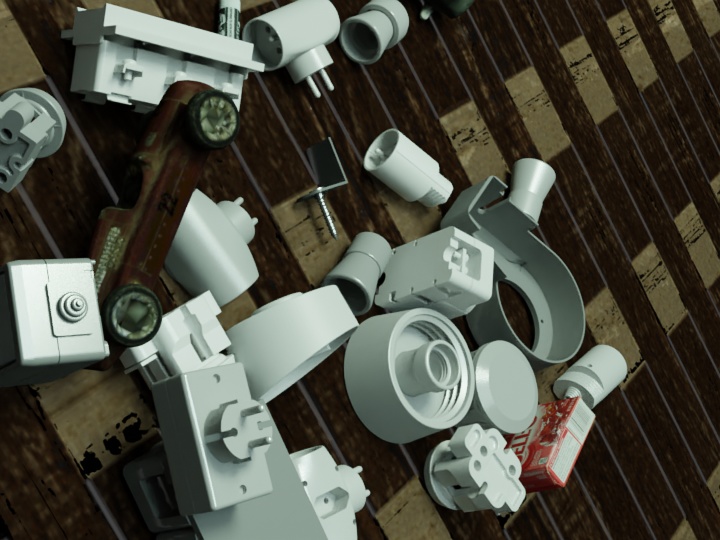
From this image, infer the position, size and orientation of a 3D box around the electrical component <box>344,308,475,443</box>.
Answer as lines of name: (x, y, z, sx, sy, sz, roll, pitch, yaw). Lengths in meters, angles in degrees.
electrical component: (0.047, 0.083, 0.873, 0.108, 0.060, 0.108, 17, 64, -39)

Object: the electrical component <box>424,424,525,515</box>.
electrical component: (0.091, 0.166, 0.886, 0.078, 0.057, 0.058, 54, 46, -14)

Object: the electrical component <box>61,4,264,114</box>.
electrical component: (-0.143, -0.144, 0.772, 0.121, 0.079, 0.063, 6, 93, -42)

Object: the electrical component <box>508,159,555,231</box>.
electrical component: (0.163, -0.071, 1.054, 0.044, 0.044, 0.065, 38, 57, -28)

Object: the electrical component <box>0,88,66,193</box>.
electrical component: (-0.218, -0.087, 0.685, 0.048, 0.066, 0.055, 35, 31, -9)

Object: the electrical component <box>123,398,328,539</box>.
electrical component: (-0.082, 0.175, 0.715, 0.089, 0.062, 0.150, -27, 94, -45)

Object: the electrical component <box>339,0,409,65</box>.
electrical component: (0.013, -0.215, 0.962, 0.045, 0.045, 0.055, 55, 46, -14)

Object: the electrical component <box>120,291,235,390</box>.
electrical component: (-0.120, 0.057, 0.727, 0.078, 0.058, 0.057, -33, 96, -45)

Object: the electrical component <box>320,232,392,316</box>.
electrical component: (0.000, 0.000, 0.874, 0.044, 0.044, 0.065, 49, 43, -19)

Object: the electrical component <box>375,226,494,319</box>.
electrical component: (0.065, 0.007, 0.896, 0.056, 0.089, 0.050, 25, 59, -35)

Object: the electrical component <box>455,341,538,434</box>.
electrical component: (0.113, 0.105, 0.934, 0.080, 0.051, 0.080, 17, 64, -39)

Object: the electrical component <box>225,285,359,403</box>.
electrical component: (-0.049, 0.053, 0.770, 0.099, 0.099, 0.064, -18, 81, -46)

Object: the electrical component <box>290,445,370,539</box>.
electrical component: (-0.023, 0.167, 0.788, 0.079, 0.043, 0.077, -16, 86, -46)

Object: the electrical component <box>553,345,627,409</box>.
electrical component: (0.221, 0.108, 1.041, 0.081, 0.043, 0.043, -29, 96, -45)

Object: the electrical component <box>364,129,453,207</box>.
electrical component: (0.047, -0.083, 0.946, 0.081, 0.043, 0.043, 35, 53, -30)

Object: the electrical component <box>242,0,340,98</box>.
electrical component: (-0.048, -0.180, 0.891, 0.077, 0.044, 0.079, -37, 101, -44)

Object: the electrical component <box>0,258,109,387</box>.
electrical component: (-0.195, 0.031, 0.637, 0.061, 0.096, 0.061, -3, 77, -40)

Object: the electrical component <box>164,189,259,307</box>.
electrical component: (-0.103, -0.024, 0.781, 0.077, 0.044, 0.079, 55, 46, -13)

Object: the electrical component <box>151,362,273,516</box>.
electrical component: (-0.079, 0.098, 0.646, 0.047, 0.076, 0.083, -8, 80, -45)
